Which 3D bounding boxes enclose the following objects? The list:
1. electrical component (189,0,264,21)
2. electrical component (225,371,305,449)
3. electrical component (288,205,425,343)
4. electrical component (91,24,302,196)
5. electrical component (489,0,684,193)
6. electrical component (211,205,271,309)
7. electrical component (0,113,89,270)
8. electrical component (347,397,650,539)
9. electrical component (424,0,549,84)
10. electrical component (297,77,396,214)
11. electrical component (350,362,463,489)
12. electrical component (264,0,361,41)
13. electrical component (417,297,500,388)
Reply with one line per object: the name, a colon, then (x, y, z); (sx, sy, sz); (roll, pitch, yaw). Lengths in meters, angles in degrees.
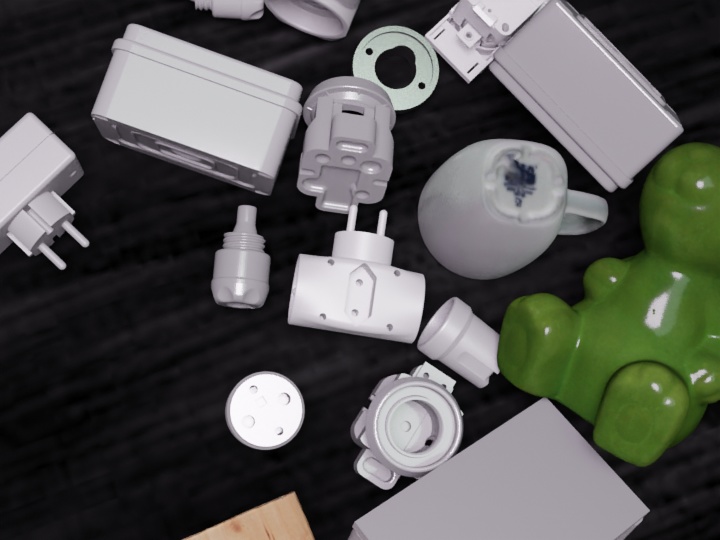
electrical component: (-0.091, -0.175, 0.675); (0.061, 0.035, 0.035); (2, 82, -6)
electrical component: (-0.056, 0.083, 0.631); (0.045, 0.055, 0.045); (1, 82, -8)
electrical component: (0.000, 0.000, 0.657); (0.077, 0.043, 0.079); (9, 80, -6)
electrical component: (-0.095, -0.094, 0.641); (0.113, 0.078, 0.057); (19, 83, -5)
electrical component: (0.139, -0.109, 0.655); (0.108, 0.109, 0.056); (46, 109, 1)
electrical component: (-0.071, -0.009, 0.654); (0.035, 0.035, 0.061); (5, 79, -7)
electrical component: (-0.194, -0.034, 0.633); (0.076, 0.047, 0.083); (44, 79, 0)
electrical component: (0.073, 0.152, 0.606); (0.150, 0.061, 0.089); (-26, 63, -32)
electrical component: (0.085, -0.164, 0.683); (0.042, 0.064, 0.081); (45, 78, 1)
electrical component: (-0.008, -0.079, 0.655); (0.058, 0.078, 0.057); (8, 60, -6)
electrical component: (0.029, 0.093, 0.641); (0.058, 0.057, 0.078); (34, 79, -2)
electrical component: (-0.022, -0.181, 0.654); (0.054, 0.095, 0.059); (22, 80, -5)
electrical component: (0.065, 0.046, 0.662); (0.046, 0.040, 0.040); (37, 79, -7)
